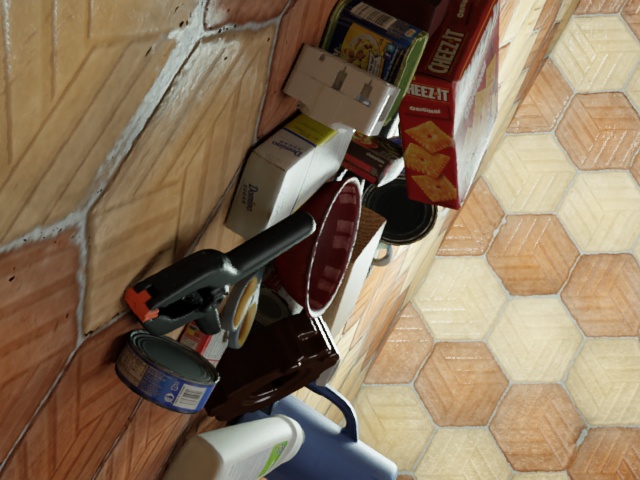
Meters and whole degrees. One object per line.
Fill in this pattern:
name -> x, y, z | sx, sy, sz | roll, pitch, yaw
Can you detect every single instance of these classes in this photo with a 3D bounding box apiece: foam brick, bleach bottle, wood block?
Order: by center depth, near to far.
foam brick -> 0.083, -0.236, 1.042 | 0.053, 0.078, 0.051 | -54, 166, -40
wood block -> 0.004, 0.044, 1.358 | 0.090, 0.090, 0.206 | -53, 167, -38
bleach bottle -> -0.097, 0.284, 1.398 | 0.103, 0.068, 0.250 | -58, 156, 16

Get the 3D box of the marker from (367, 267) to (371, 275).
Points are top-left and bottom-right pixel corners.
marker -> 0.023, 0.045, 1.438 | 0.121, 0.020, 0.020 | -12, -147, 47

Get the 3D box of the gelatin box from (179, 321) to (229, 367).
gelatin box -> -0.125, 0.115, 1.100 | 0.073, 0.030, 0.089 | -62, 169, -3

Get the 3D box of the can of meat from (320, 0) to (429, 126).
can of meat -> 0.045, -0.170, 1.014 | 0.057, 0.084, 0.102 | -47, 162, -53

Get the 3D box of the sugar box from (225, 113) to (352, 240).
sugar box -> -0.024, -0.074, 1.045 | 0.176, 0.048, 0.093 | -41, 159, -52

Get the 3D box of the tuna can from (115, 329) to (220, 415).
tuna can -> -0.131, 0.113, 0.913 | 0.034, 0.086, 0.086 | -61, 169, 8

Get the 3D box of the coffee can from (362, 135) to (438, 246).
coffee can -> 0.108, -0.068, 1.424 | 0.140, 0.103, 0.103 | -75, -172, -63

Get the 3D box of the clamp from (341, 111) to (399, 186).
clamp -> 0.068, -0.124, 1.350 | 0.171, 0.039, 0.120 | -63, 174, -2

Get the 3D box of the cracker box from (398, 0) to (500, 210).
cracker box -> 0.145, -0.162, 1.161 | 0.213, 0.072, 0.164 | 79, 31, -55

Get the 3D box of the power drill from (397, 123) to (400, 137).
power drill -> 0.165, -0.217, 1.475 | 0.184, 0.057, 0.187 | -62, 176, 9

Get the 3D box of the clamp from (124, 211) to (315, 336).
clamp -> -0.105, 0.048, 0.942 | 0.165, 0.036, 0.209 | -50, 164, 30

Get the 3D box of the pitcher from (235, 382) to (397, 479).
pitcher -> -0.007, 0.309, 1.569 | 0.144, 0.243, 0.149 | -56, 174, -40

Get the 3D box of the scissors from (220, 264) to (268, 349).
scissors -> -0.063, 0.035, 1.140 | 0.201, 0.016, 0.096 | -62, 164, -47

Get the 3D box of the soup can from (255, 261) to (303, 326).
soup can -> -0.036, 0.046, 1.233 | 0.102, 0.068, 0.069 | -51, 166, -38

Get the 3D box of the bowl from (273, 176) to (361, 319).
bowl -> -0.008, 0.001, 1.157 | 0.162, 0.055, 0.162 | 17, 90, -75

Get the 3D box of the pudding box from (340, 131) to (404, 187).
pudding box -> 0.046, -0.100, 1.183 | 0.039, 0.090, 0.113 | -62, 170, 14
